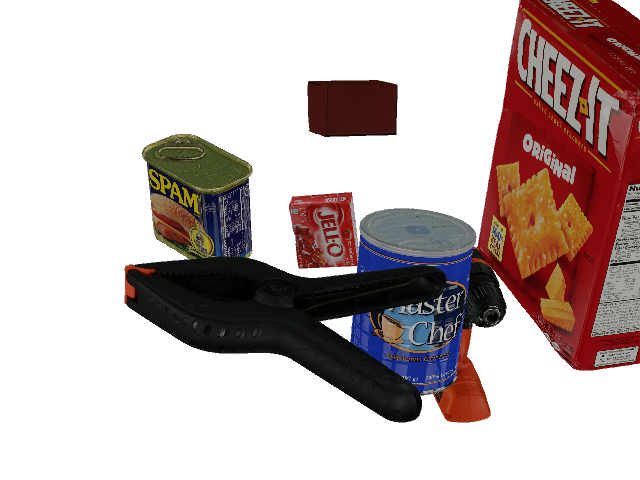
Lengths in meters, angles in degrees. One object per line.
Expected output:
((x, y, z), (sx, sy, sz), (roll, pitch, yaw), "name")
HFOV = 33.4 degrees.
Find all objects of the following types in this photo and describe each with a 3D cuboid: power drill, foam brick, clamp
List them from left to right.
((-0.020, 0.042, 0.682), (0.210, 0.036, 0.164), (13, 26, 14), "clamp")
((0.032, -0.131, 1.060), (0.078, 0.051, 0.053), (-3, 14, -20), "foam brick")
((0.157, 0.099, 1.151), (0.057, 0.188, 0.184), (-2, 25, -6), "power drill")

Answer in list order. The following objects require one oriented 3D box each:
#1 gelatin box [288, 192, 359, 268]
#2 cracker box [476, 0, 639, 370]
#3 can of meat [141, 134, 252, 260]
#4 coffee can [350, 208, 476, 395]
((0.005, -0.011, 1.267), (0.073, 0.089, 0.030), (-3, 29, 9), "gelatin box")
((0.182, -0.043, 0.739), (0.072, 0.214, 0.164), (-7, 34, -16), "cracker box")
((-0.104, -0.033, 0.916), (0.057, 0.084, 0.102), (-28, 42, -36), "can of meat")
((0.081, 0.054, 0.962), (0.103, 0.140, 0.103), (4, 22, -2), "coffee can")
